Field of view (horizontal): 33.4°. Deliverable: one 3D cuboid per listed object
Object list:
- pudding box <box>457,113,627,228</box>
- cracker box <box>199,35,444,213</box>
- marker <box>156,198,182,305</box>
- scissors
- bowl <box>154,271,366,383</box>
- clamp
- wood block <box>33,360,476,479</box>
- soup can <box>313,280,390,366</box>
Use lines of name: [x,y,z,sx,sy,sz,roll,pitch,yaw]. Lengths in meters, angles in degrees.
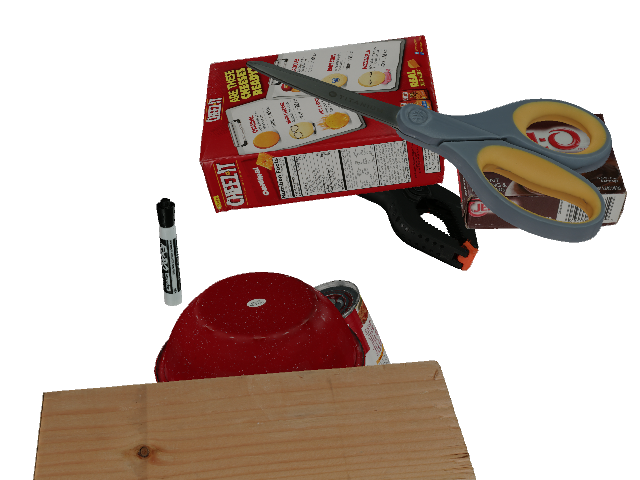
pudding box: [0.157,-0.052,0.780,0.113,0.090,0.039,0,-44,-1]
cracker box: [0.002,-0.110,0.999,0.214,0.072,0.164,-8,41,6]
marker: [-0.156,0.012,1.103,0.020,0.121,0.020,0,29,0]
scissors: [0.067,-0.069,0.565,0.202,0.016,0.096,34,56,18]
bowl: [-0.046,0.070,0.804,0.162,0.055,0.162,-2,30,1]
clamp: [0.091,-0.046,1.174,0.164,0.210,0.036,-15,-37,-28]
wood block: [-0.034,0.129,0.545,0.206,0.090,0.091,-4,37,-6]
soup can: [0.022,0.098,1.015,0.068,0.102,0.068,-18,30,11]
